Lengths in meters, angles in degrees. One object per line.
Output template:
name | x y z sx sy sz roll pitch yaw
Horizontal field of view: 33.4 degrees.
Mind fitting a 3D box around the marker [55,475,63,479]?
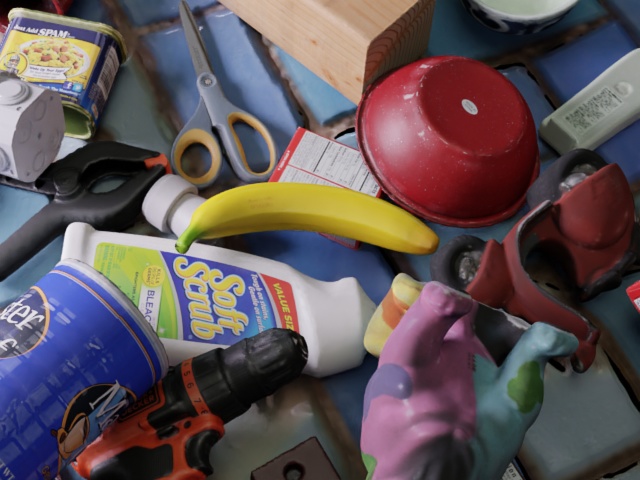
marker | -0.186 0.175 0.747 0.020 0.020 0.121 -34 68 -17

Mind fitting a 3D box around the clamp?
clamp | -0.207 -0.043 0.852 0.171 0.039 0.120 -22 67 -11

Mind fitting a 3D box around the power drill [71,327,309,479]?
power drill | -0.074 0.158 0.691 0.184 0.057 0.188 -29 44 9

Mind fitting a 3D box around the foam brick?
foam brick | -0.007 0.184 0.727 0.053 0.051 0.078 -27 66 -15

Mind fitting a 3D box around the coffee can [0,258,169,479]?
coffee can | -0.180 0.094 0.672 0.103 0.103 0.140 37 60 17

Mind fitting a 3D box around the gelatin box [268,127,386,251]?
gelatin box | 0.007 -0.041 0.859 0.089 0.030 0.073 23 63 8

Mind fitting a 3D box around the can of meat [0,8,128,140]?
can of meat | -0.223 -0.138 0.891 0.102 0.057 0.084 12 65 6

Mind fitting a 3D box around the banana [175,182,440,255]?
banana | -0.011 -0.014 0.801 0.197 0.037 0.069 -1 54 -10

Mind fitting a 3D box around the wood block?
wood block | -0.010 -0.222 0.921 0.206 0.090 0.090 39 67 18

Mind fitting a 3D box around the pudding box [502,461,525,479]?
pudding box | 0.098 0.201 0.727 0.113 0.039 0.090 -25 63 -16

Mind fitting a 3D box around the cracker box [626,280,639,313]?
cracker box | 0.354 0.047 0.775 0.213 0.072 0.164 -29 81 -20

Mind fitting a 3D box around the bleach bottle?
bleach bottle | -0.064 0.047 0.791 0.251 0.068 0.102 4 72 -1

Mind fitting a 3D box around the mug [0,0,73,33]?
mug | -0.258 -0.231 0.930 0.117 0.093 0.081 -8 49 36

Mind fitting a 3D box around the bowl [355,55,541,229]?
bowl | 0.112 -0.092 0.854 0.162 0.055 0.162 7 61 -13

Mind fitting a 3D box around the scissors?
scissors | -0.108 -0.118 0.905 0.096 0.016 0.202 -29 66 -15
